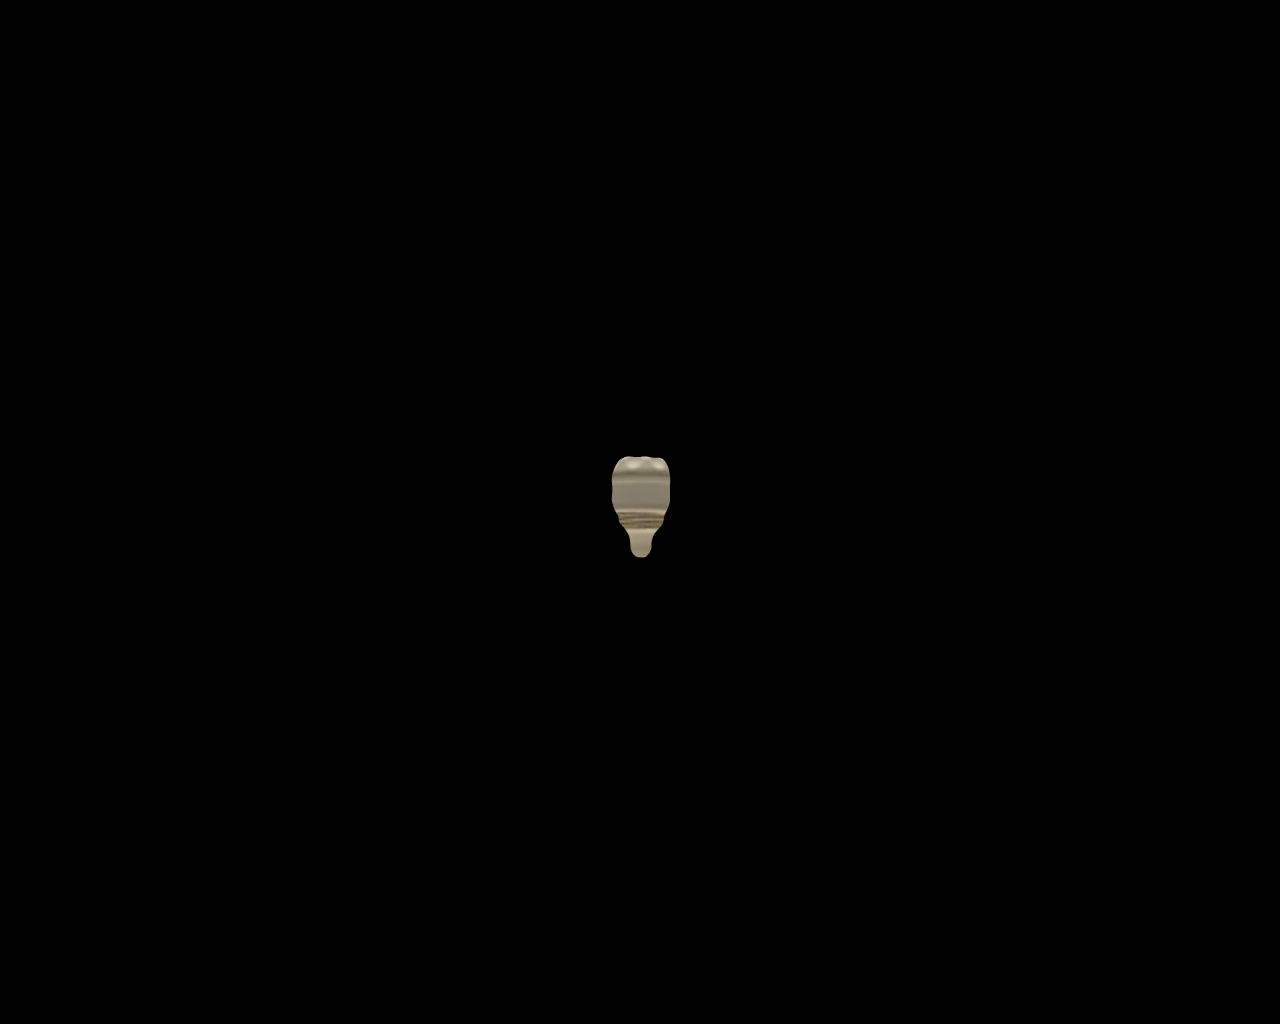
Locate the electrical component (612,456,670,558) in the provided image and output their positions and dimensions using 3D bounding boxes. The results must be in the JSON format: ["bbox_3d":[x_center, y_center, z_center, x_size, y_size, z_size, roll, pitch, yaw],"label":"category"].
[{"bbox_3d":[0.001,-0.003,0.650,0.035,0.061,0.035,0,-2,0],"label":"electrical component"}]
